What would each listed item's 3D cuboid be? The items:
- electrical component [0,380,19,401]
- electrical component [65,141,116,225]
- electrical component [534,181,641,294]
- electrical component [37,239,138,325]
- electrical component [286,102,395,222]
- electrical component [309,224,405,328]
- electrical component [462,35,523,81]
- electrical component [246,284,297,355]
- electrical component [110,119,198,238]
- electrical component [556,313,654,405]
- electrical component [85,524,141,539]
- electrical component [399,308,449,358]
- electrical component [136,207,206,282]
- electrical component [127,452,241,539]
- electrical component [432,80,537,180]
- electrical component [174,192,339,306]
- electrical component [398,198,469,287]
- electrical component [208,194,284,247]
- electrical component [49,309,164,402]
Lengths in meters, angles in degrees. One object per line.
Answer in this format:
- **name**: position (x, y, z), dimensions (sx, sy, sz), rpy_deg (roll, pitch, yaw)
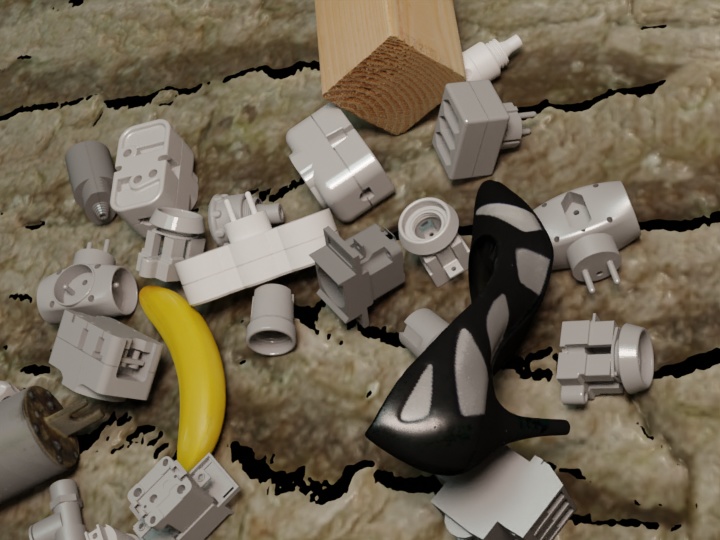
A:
- **electrical component**: position (-0.327, 0.114, 0.933), dimensions (0.062, 0.043, 0.043), rpy_deg (9, 65, 29)
- **electrical component**: position (-0.251, -0.079, 1.018), dimensions (0.043, 0.043, 0.081), rpy_deg (-28, 53, 6)
- **electrical component**: position (0.169, -0.018, 0.794), dimensions (0.077, 0.043, 0.079), rpy_deg (-21, 54, 11)
- **electrical component**: position (-0.240, 0.007, 0.959), dimensions (0.077, 0.044, 0.079), rpy_deg (-8, 58, 19)
- **electrical component**: position (-0.021, -0.090, 0.916), dimensions (0.059, 0.053, 0.095), rpy_deg (-34, 53, 1)
- **electrical component**: position (0.000, 0.000, 0.839), dimensions (0.064, 0.081, 0.042), rpy_deg (-31, 51, -20)
- **electrical component**: position (0.112, -0.182, 0.926), dimensions (0.061, 0.035, 0.035), rpy_deg (-32, 53, -1)
- **electrical component**: position (-0.071, 0.040, 0.868), dimensions (0.040, 0.040, 0.046), rpy_deg (-13, 51, 16)
- **electrical component**: position (-0.185, -0.080, 0.979), dimensions (0.054, 0.059, 0.095), rpy_deg (-11, 57, 17)
- **electrical component**: position (0.170, 0.062, 0.744), dimensions (0.055, 0.048, 0.066), rpy_deg (-5, 58, 30)
- **electrical component**: position (-0.185, 0.214, 0.806), dimensions (0.040, 0.046, 0.040), rpy_deg (-11, 57, 18)
- **electrical component**: position (0.056, 0.055, 0.802), dimensions (0.040, 0.040, 0.046), rpy_deg (-44, 48, -6)
- **electrical component**: position (-0.160, -0.023, 0.928), dimensions (0.048, 0.066, 0.055), rpy_deg (19, 103, 32)
- **electrical component**: position (-0.135, 0.173, 0.798), dimensions (0.081, 0.063, 0.042), rpy_deg (-45, 54, -8)
- **electrical component**: position (0.106, -0.116, 0.874), dimensions (0.077, 0.065, 0.047), rpy_deg (-9, 52, -16)
- **electrical component**: position (-0.089, -0.027, 0.886), dimensions (0.138, 0.052, 0.073), rpy_deg (-19, 95, 9)
- **electrical component**: position (0.058, -0.024, 0.839), dimensions (0.048, 0.055, 0.066), rpy_deg (-32, 53, 3)
- **electrical component**: position (-0.098, -0.045, 0.929), dimensions (0.062, 0.048, 0.048), rpy_deg (-7, 58, 12)
- **electrical component**: position (-0.211, 0.073, 0.886), dimensions (0.089, 0.050, 0.055), rpy_deg (19, 92, 45)
